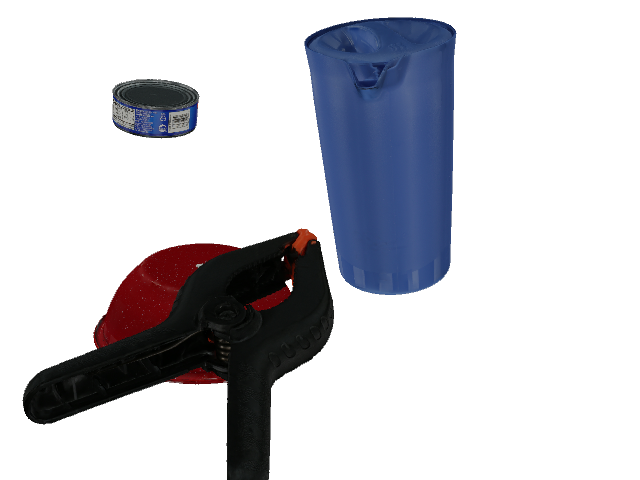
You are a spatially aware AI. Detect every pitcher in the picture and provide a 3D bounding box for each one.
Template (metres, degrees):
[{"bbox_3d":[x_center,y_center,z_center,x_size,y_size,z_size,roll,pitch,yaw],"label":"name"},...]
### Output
[{"bbox_3d":[0.064,-0.082,0.994,0.149,0.243,0.145,-21,30,-29],"label":"pitcher"}]

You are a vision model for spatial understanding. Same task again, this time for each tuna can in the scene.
[{"bbox_3d":[-0.165,-0.132,1.067,0.086,0.034,0.086,6,26,-3],"label":"tuna can"}]

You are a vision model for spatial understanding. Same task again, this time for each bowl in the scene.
[{"bbox_3d":[-0.086,0.044,0.788,0.162,0.055,0.162,2,22,-1],"label":"bowl"}]

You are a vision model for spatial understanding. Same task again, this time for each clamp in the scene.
[{"bbox_3d":[-0.038,0.054,0.501,0.120,0.039,0.171,30,48,24],"label":"clamp"}]
